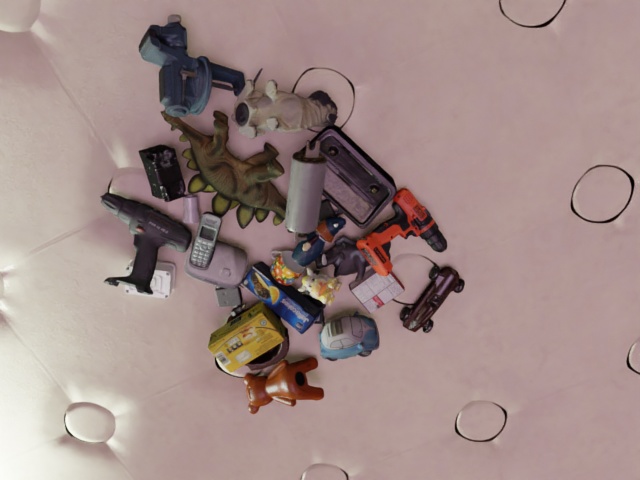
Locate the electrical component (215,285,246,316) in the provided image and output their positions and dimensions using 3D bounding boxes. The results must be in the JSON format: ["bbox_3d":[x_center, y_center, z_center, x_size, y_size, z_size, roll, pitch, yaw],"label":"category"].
[{"bbox_3d":[-0.227,0.140,1.364,0.078,0.045,0.102,-2,111,-1],"label":"electrical component"}]

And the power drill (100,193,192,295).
[{"bbox_3d":[-0.435,0.016,1.265,0.232,0.086,0.207,20,68,-12],"label":"power drill"}]

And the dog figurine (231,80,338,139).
[{"bbox_3d":[-0.075,-0.274,1.172,0.173,0.190,0.121,15,103,40],"label":"dog figurine"}]

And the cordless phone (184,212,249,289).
[{"bbox_3d":[-0.233,0.018,1.271,0.147,0.089,0.184,18,126,-7],"label":"cordless phone"}]

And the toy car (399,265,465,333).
[{"bbox_3d":[0.284,0.156,1.367,0.089,0.053,0.202,29,107,-14],"label":"toy car"}]

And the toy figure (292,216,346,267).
[{"bbox_3d":[-0.002,-0.003,1.275,0.058,0.064,0.154,42,98,-9],"label":"toy figure"}]

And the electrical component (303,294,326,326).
[{"bbox_3d":[-0.044,0.178,1.378,0.119,0.048,0.074,5,110,-3],"label":"electrical component"}]

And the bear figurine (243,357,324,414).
[{"bbox_3d":[-0.105,0.393,1.437,0.196,0.120,0.132,-30,154,37],"label":"bear figurine"}]

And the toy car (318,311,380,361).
[{"bbox_3d":[0.063,0.237,1.357,0.162,0.109,0.102,-15,141,13],"label":"toy car"}]

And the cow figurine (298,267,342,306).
[{"bbox_3d":[-0.010,0.104,1.286,0.098,0.167,0.068,26,84,16],"label":"cow figurine"}]

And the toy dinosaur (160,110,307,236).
[{"bbox_3d":[-0.173,-0.133,1.234,0.471,0.105,0.198,37,115,-18],"label":"toy dinosaur"}]

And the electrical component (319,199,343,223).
[{"bbox_3d":[0.012,-0.067,1.297,0.094,0.021,0.063,-24,109,9],"label":"electrical component"}]

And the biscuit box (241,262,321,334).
[{"bbox_3d":[-0.094,0.141,1.321,0.203,0.063,0.059,38,107,9],"label":"biscuit box"}]

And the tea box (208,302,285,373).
[{"bbox_3d":[-0.181,0.239,1.330,0.170,0.068,0.098,-31,110,9],"label":"tea box"}]

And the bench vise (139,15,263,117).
[{"bbox_3d":[-0.251,-0.352,1.126,0.240,0.223,0.129,3,153,-36],"label":"bench vise"}]

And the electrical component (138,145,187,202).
[{"bbox_3d":[-0.357,-0.152,1.210,0.058,0.134,0.114,-21,111,-28],"label":"electrical component"}]

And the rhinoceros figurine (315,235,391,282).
[{"bbox_3d":[0.083,0.039,1.310,0.190,0.073,0.112,-16,111,6],"label":"rhinoceros figurine"}]

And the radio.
[{"bbox_3d":[0.061,-0.149,1.237,0.229,0.073,0.131,41,108,-15],"label":"radio"}]

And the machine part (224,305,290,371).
[{"bbox_3d":[-0.167,0.254,1.403,0.179,0.056,0.179,0,112,-1],"label":"machine part"}]

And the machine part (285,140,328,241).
[{"bbox_3d":[-0.033,-0.104,1.181,0.079,0.079,0.243,8,119,-3],"label":"machine part"}]
